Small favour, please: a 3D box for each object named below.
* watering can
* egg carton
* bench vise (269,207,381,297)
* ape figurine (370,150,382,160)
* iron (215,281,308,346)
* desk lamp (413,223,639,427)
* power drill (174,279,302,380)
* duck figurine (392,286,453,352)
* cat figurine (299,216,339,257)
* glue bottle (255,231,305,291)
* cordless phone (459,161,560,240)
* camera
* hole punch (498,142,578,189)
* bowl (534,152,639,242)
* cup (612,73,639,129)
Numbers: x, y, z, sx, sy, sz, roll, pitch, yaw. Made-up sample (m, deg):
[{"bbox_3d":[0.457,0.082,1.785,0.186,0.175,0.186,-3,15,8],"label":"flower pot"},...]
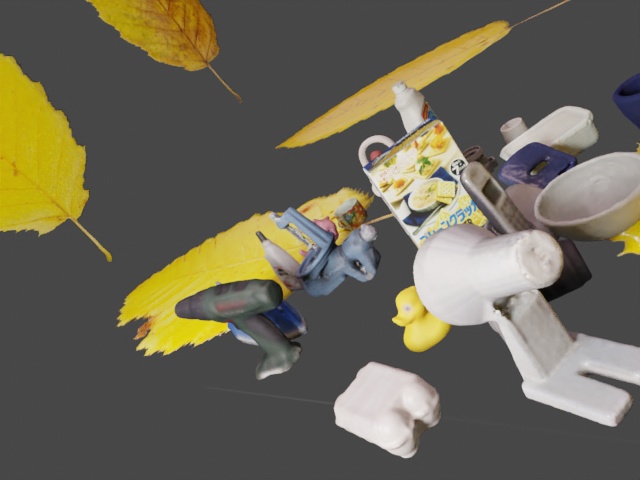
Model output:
[{"bbox_3d":[0.162,-0.148,1.293,0.101,0.194,0.173,-33,20,12],"label":"watering can"},{"bbox_3d":[0.088,0.223,0.762,0.107,0.069,0.150,-46,21,-24],"label":"egg carton"},{"bbox_3d":[0.011,-0.001,1.182,0.207,0.220,0.121,-33,20,13],"label":"bench vise"},{"bbox_3d":[0.173,-0.206,1.565,0.076,0.092,0.077,-47,21,-25],"label":"ape figurine"},{"bbox_3d":[-0.135,0.141,1.235,0.119,0.142,0.257,-48,22,-27],"label":"iron"},{"bbox_3d":[0.227,0.074,0.638,0.118,0.214,0.202,-45,20,-19],"label":"desk lamp"},{"bbox_3d":[-0.142,0.165,1.090,0.229,0.209,0.076,-26,22,30],"label":"power drill"},{"bbox_3d":[0.155,0.108,0.882,0.105,0.086,0.077,-44,20,-17],"label":"duck figurine"},{"bbox_3d":[0.004,0.005,1.338,0.128,0.118,0.067,-45,21,-21],"label":"cat figurine"},{"bbox_3d":[-0.095,0.046,1.335,0.078,0.173,0.037,-14,30,49],"label":"glue bottle"},{"bbox_3d":[0.292,-0.063,0.880,0.094,0.185,0.148,-16,29,47],"label":"cordless phone"},{"bbox_3d":[0.281,0.055,0.758,0.136,0.101,0.143,-30,20,20],"label":"camera"},{"bbox_3d":[0.381,-0.113,0.984,0.109,0.091,0.101,-42,20,-12],"label":"hole punch"},{"bbox_3d":[0.402,-0.049,0.825,0.167,0.075,0.167,-33,20,14],"label":"bowl"},{"bbox_3d":[0.540,-0.212,0.926,0.091,0.095,0.118,-28,21,25],"label":"cup"}]
